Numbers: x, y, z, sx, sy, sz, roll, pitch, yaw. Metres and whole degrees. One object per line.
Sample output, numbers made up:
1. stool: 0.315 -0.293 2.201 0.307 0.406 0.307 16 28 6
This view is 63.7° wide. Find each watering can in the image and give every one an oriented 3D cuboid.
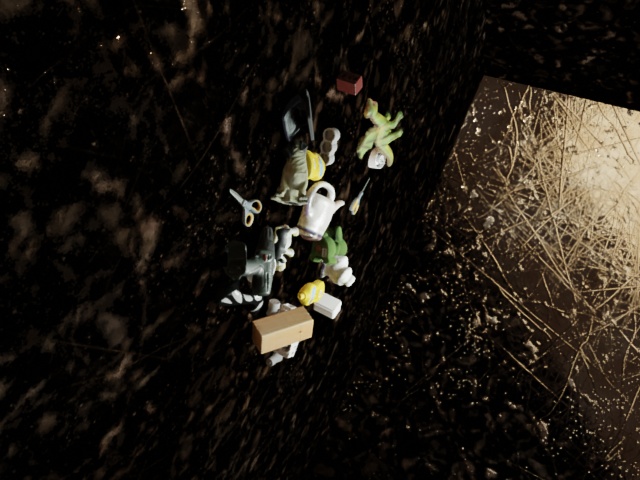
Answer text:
1. watering can: 0.006 -0.098 1.945 0.225 0.104 0.345 -67 158 -1

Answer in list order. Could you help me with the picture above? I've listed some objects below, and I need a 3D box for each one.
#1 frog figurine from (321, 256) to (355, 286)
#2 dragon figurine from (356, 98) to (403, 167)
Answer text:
1. frog figurine: 0.092 0.134 2.297 0.123 0.160 0.136 -1 111 -69
2. dragon figurine: 0.241 -0.437 2.239 0.245 0.124 0.400 -31 138 -26
